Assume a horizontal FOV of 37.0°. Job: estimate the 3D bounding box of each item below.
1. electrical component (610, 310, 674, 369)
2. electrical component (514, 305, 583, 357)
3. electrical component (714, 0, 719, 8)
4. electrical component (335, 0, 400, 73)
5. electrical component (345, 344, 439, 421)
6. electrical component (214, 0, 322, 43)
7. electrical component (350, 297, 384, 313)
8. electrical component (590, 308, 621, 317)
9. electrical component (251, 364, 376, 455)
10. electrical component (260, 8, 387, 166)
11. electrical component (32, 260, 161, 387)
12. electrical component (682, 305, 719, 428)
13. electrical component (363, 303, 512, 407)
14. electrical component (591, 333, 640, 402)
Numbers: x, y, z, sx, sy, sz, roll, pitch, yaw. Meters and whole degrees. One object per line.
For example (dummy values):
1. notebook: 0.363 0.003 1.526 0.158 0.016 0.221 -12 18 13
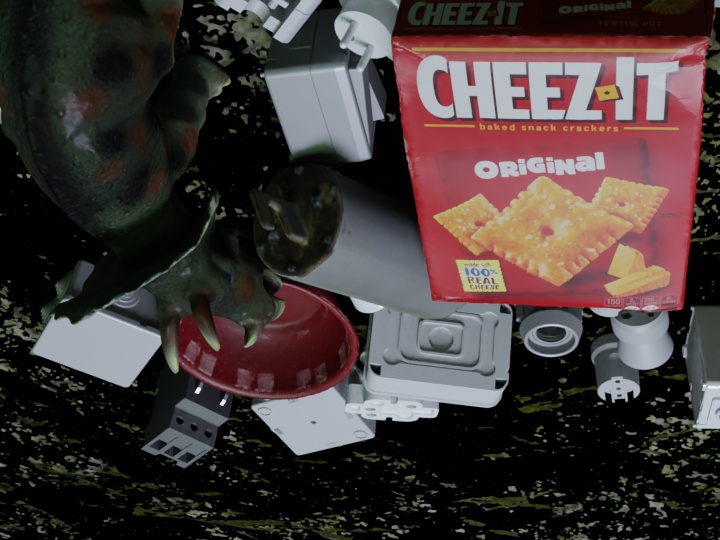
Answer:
1. electrical component: 0.224 0.046 0.856 0.045 0.045 0.055 -8 137 16
2. electrical component: 0.149 0.034 0.843 0.066 0.055 0.048 26 135 -21
3. electrical component: 0.218 -0.180 0.586 0.096 0.061 0.061 4 139 3
4. electrical component: 0.010 -0.152 0.631 0.043 0.079 0.077 1 144 39
5. electrical component: 0.028 0.093 0.916 0.078 0.057 0.058 4 154 -2
6. electrical component: -0.040 -0.181 0.594 0.050 0.089 0.056 27 135 -22
7. electrical component: 0.000 0.000 0.832 0.045 0.045 0.055 -19 133 26
8. electrical component: 0.192 0.009 0.823 0.040 0.040 0.046 -1 144 8
9. electrical component: -0.039 0.119 0.968 0.100 0.048 0.099 -17 132 23
10. electrical component: -0.019 -0.112 0.692 0.061 0.061 0.096 -5 138 12
11. electrical component: -0.216 0.045 0.906 0.100 0.048 0.099 24 136 -19
12. electrical component: 0.294 0.082 0.849 0.061 0.096 0.061 0 139 7
13. electrical component: 0.062 0.064 0.866 0.113 0.078 0.057 7 158 -1
14. electrical component: 0.214 0.082 0.898 0.040 0.046 0.040 4 139 3
